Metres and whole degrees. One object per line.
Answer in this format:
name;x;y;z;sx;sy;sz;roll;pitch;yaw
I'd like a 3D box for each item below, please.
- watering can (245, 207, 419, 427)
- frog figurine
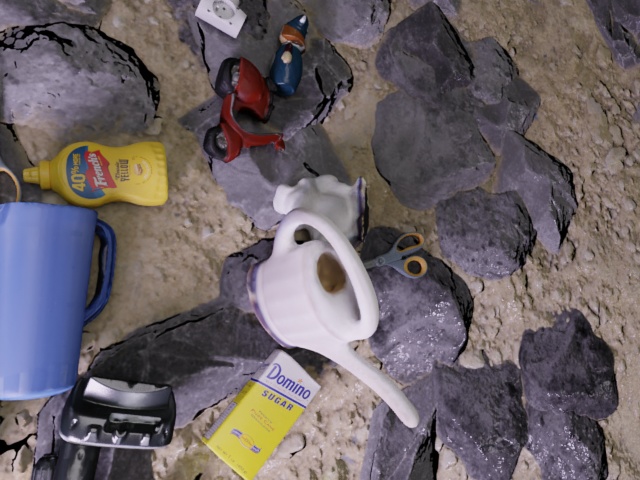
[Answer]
watering can;0.007;0.123;0.776;0.105;0.222;0.347;-23;91;-43
frog figurine;0.003;-0.045;0.884;0.159;0.123;0.137;0;89;13
